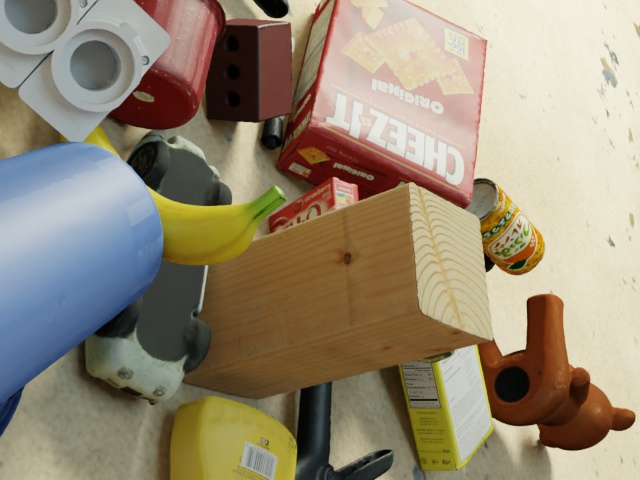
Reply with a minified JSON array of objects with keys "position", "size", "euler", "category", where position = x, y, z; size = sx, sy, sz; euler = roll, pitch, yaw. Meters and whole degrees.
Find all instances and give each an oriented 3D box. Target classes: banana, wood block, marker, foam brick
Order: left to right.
[{"position":[-0.109,-0.029,0.683],"size":[0.069,0.198,0.037],"euler":[-58,148,-13],"category":"banana"},{"position":[-0.057,-0.137,0.860],"size":[0.051,0.053,0.078],"euler":[-23,117,-55],"category":"foam brick"},{"position":[-0.037,-0.130,0.937],"size":[0.020,0.020,0.121],"euler":[36,47,-40],"category":"marker"},{"position":[0.005,0.043,0.743],"size":[0.090,0.206,0.091],"euler":[23,57,-47],"category":"wood block"}]

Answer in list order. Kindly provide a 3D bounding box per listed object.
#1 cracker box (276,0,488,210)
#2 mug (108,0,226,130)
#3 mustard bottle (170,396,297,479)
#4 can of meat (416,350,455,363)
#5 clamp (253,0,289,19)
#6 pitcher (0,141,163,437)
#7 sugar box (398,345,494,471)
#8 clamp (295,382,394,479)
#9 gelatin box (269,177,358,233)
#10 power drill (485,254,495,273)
[{"position":[0.064,-0.129,0.977],"size":[0.164,0.072,0.213],"euler":[23,51,-15],"category":"cracker box"},{"position":[-0.119,-0.127,0.774],"size":[0.117,0.093,0.081],"euler":[83,14,-61],"category":"mug"},{"position":[-0.065,0.206,0.697],"size":[0.096,0.058,0.191],"euler":[37,46,-39],"category":"mustard bottle"},{"position":[0.071,0.039,0.849],"size":[0.102,0.058,0.084],"euler":[29,63,-19],"category":"can of meat"},{"position":[-0.103,-0.270,0.898],"size":[0.164,0.036,0.210],"euler":[-16,87,-57],"category":"clamp"},{"position":[-0.190,0.038,0.563],"size":[0.145,0.149,0.242],"euler":[52,32,0],"category":"pitcher"},{"position":[0.109,0.111,0.972],"size":[0.093,0.048,0.176],"euler":[-31,109,-56],"category":"sugar box"},{"position":[0.005,0.190,0.822],"size":[0.120,0.039,0.171],"euler":[44,48,-26],"category":"clamp"},{"position":[-0.006,0.001,0.853],"size":[0.030,0.089,0.073],"euler":[15,61,-35],"category":"gelatin box"},{"position":[0.125,-0.073,1.098],"size":[0.184,0.057,0.187],"euler":[35,48,-40],"category":"power drill"}]
